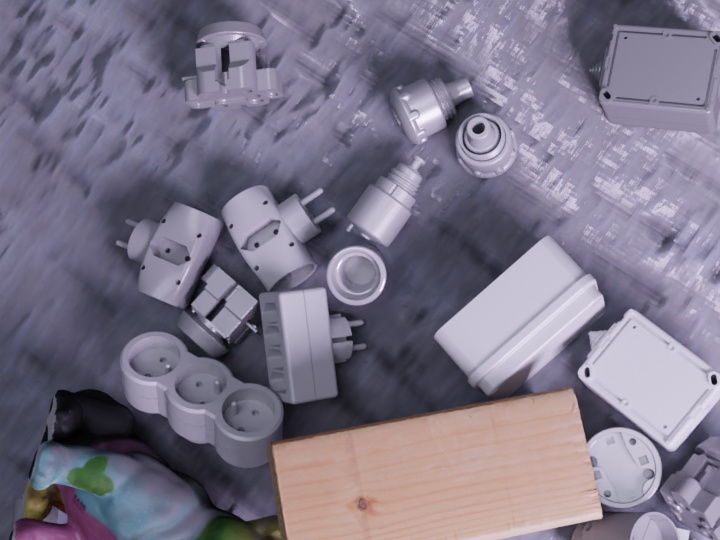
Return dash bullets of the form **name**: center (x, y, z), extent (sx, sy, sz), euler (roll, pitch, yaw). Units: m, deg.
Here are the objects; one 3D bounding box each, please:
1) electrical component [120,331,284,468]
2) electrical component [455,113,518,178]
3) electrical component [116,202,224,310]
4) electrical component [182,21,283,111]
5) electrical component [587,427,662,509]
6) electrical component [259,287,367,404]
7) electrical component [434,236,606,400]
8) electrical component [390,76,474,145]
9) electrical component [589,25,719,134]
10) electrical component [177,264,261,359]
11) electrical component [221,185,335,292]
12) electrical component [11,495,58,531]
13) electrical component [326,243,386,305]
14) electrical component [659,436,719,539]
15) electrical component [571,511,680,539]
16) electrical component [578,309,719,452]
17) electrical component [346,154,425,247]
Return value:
- **electrical component**: center (-0.122, 0.109, 0.828), extent (0.138, 0.073, 0.052), euler (27, 51, 17)
- **electrical component**: center (0.093, -0.099, 0.813), extent (0.048, 0.062, 0.048), euler (-2, 80, 13)
- **electrical component**: center (-0.160, -0.018, 0.868), extent (0.079, 0.043, 0.077), euler (22, 86, 16)
- **electrical component**: center (-0.104, -0.166, 0.874), extent (0.078, 0.058, 0.057), euler (-6, 82, 13)
- **electrical component**: center (0.183, 0.139, 0.759), extent (0.055, 0.047, 0.055), euler (-2, 80, 12)
- **electrical component**: center (-0.030, 0.054, 0.821), extent (0.076, 0.047, 0.083), euler (-7, 91, -25)
- **electrical component**: center (0.118, 0.038, 0.776), extent (0.113, 0.078, 0.057), euler (-42, 71, 3)
- **electrical component**: center (0.057, -0.130, 0.837), extent (0.062, 0.048, 0.048), euler (-26, 76, 0)
- **electrical component**: center (0.219, -0.140, 0.795), extent (0.096, 0.061, 0.061), euler (10, 83, 23)
- **electrical component**: center (-0.110, 0.036, 0.847), extent (0.066, 0.048, 0.055), euler (40, 83, 16)
- **electrical component**: center (-0.057, -0.034, 0.847), extent (0.079, 0.043, 0.077), euler (-34, 75, 6)
- **electrical component**: center (-0.259, 0.211, 0.853), extent (0.044, 0.044, 0.065), euler (-3, 75, 13)
- **electrical component**: center (0.000, 0.000, 0.816), extent (0.044, 0.065, 0.044), euler (1, 98, 5)
- **electrical component**: center (0.243, 0.149, 0.739), extent (0.055, 0.066, 0.048), euler (-48, 40, -15)
- **electrical component**: center (0.176, 0.188, 0.741), extent (0.043, 0.081, 0.043), euler (6, 76, -26)
- **electrical component**: center (0.202, 0.075, 0.762), extent (0.096, 0.061, 0.061), euler (40, 91, 24)
- **electrical component**: center (0.024, -0.054, 0.833), extent (0.040, 0.040, 0.078), euler (35, 90, 16)
